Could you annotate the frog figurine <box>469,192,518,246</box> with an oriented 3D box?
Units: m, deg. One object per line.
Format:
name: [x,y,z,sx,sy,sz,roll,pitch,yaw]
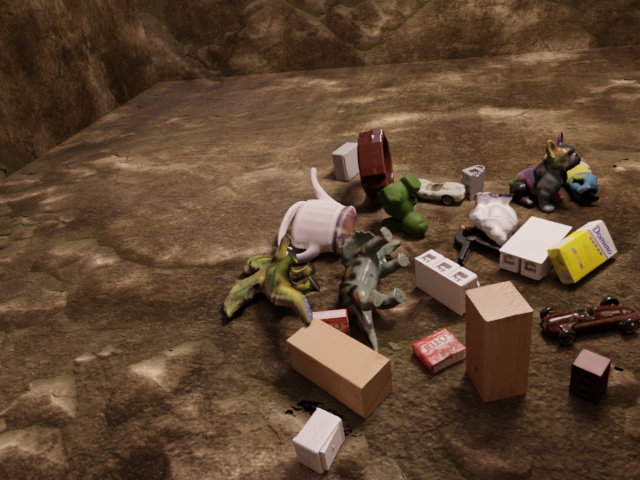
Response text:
frog figurine: [0.478,-0.043,1.406,0.137,0.163,0.120,15,-36,-23]

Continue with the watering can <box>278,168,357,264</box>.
watering can: [0.005,-0.077,1.521,0.224,0.355,0.102,8,-32,21]

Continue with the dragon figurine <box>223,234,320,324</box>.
dragon figurine: [-0.134,0.128,1.289,0.241,0.120,0.418,-32,24,11]
